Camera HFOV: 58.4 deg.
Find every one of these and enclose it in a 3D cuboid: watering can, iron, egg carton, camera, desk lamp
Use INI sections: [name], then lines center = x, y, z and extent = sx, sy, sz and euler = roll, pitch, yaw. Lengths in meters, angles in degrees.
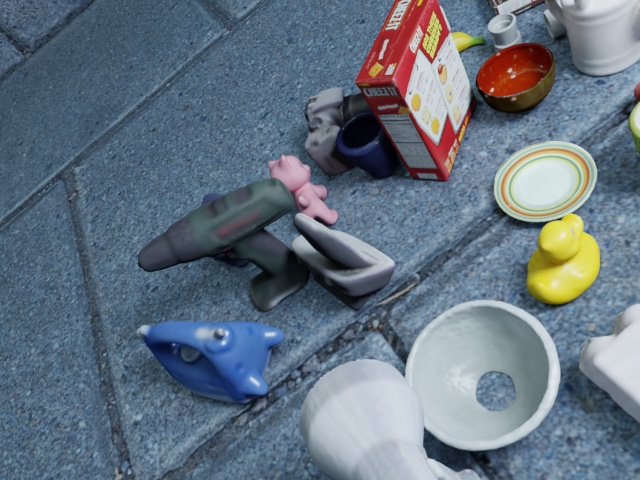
[watering can]
center = 0.386, -0.328, 0.772
extent = 0.172, 0.195, 0.101
euler = 3, 60, 36
[iron]
center = -0.187, 0.156, 0.838
extent = 0.257, 0.142, 0.119
euler = -3, 56, 33
[egg carton]
center = 0.335, 0.132, 0.549
extent = 0.107, 0.070, 0.150
euler = -42, 44, 0
[camera]
center = 0.048, -0.205, 0.978
extent = 0.136, 0.101, 0.143
euler = -12, 52, 27
[desk lamp]
center = 0.092, 0.233, 0.536
extent = 0.118, 0.214, 0.202
euler = -42, 44, 0

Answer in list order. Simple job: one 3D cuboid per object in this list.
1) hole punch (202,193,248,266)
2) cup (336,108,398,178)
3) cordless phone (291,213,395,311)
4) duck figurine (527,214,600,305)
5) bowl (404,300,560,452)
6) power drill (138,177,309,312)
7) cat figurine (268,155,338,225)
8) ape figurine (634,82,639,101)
[hole punch]
center = -0.166, -0.018, 0.991
extent = 0.108, 0.091, 0.101
euler = 13, 66, 40
[cup]
center = 0.090, -0.155, 0.916
extent = 0.091, 0.095, 0.118
euler = 9, 64, 39
[cordless phone]
center = 0.007, 0.003, 0.789
extent = 0.147, 0.186, 0.094
euler = 28, 76, 44
[duck figurine]
center = 0.276, 0.017, 0.664
extent = 0.077, 0.086, 0.105
euler = 27, 76, 44
[bowl]
center = 0.183, 0.156, 0.632
extent = 0.167, 0.075, 0.167
euler = -18, 49, 23
[power drill]
center = -0.117, 0.017, 0.847
extent = 0.229, 0.209, 0.075
euler = -37, 45, 6
[cat figurine]
center = -0.037, -0.086, 0.934
extent = 0.067, 0.118, 0.127
euler = -34, 45, 9
[ape figurine]
center = 0.430, -0.188, 0.709
extent = 0.076, 0.092, 0.077
euler = -21, 48, 20
